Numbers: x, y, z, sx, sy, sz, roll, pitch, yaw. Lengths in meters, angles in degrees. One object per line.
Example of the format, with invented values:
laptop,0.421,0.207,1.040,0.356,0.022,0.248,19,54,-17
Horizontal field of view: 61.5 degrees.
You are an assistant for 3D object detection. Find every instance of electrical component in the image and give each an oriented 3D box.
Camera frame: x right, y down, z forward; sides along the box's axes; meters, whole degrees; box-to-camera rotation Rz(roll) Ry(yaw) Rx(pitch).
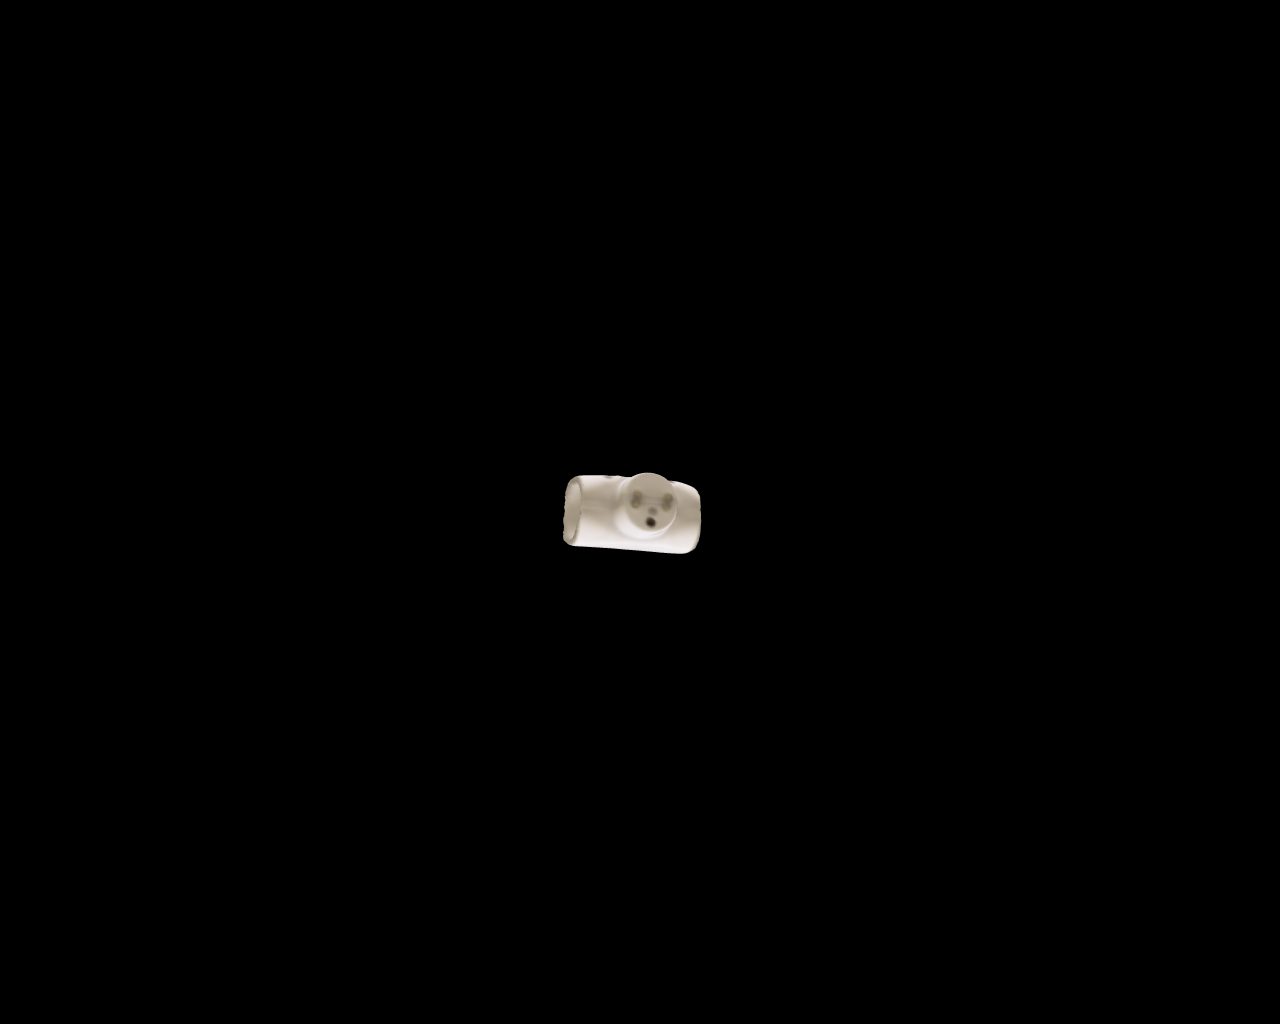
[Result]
electrical component,0.001,-0.003,0.650,0.077,0.044,0.079,5,-15,-18
